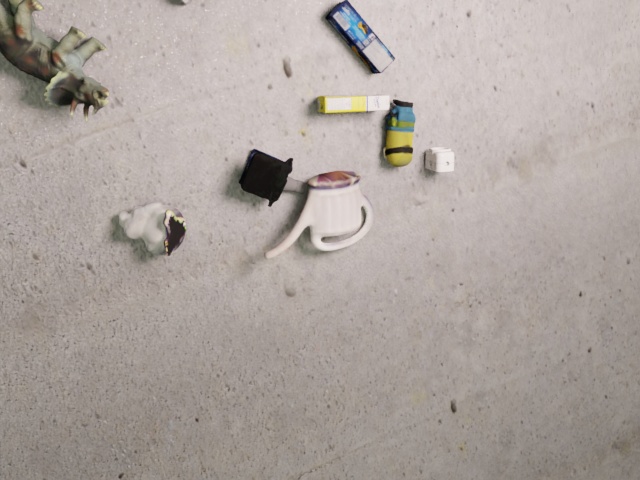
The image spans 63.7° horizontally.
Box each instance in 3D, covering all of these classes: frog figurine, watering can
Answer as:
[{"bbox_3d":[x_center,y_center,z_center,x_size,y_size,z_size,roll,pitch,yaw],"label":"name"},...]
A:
[{"bbox_3d":[-0.435,-0.032,1.336,0.159,0.125,0.135,7,117,22],"label":"frog figurine"},{"bbox_3d":[0.004,-0.070,1.396,0.350,0.105,0.221,-13,109,-29],"label":"watering can"}]
